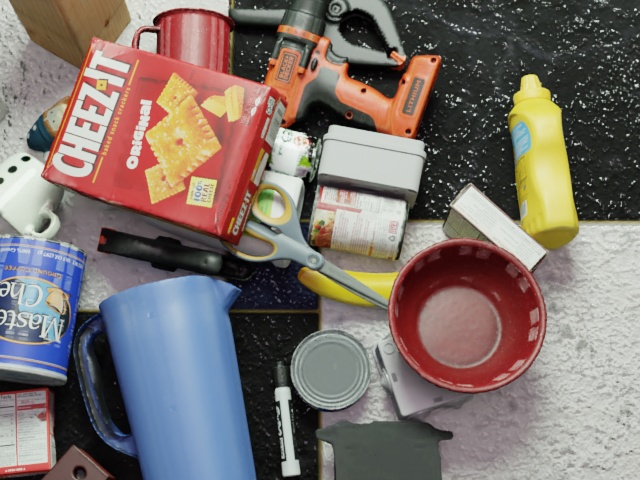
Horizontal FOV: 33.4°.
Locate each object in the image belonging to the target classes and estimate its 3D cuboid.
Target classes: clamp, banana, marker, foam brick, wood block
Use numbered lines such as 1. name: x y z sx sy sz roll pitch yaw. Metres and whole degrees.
1. clamp: 0.020 -0.275 1.248 0.210 0.036 0.164 32 86 7
2. clamp: -0.161 0.015 1.133 0.171 0.120 0.039 10 81 6
3. banana: 0.078 0.042 1.154 0.198 0.037 0.069 -10 118 4
4. marker: -0.037 0.189 1.133 0.020 0.020 0.121 -6 75 -2
5. foam brick: -0.257 0.258 1.096 0.053 0.051 0.078 39 78 10
6. wood block: -0.280 -0.276 1.161 0.090 0.206 0.090 31 76 7

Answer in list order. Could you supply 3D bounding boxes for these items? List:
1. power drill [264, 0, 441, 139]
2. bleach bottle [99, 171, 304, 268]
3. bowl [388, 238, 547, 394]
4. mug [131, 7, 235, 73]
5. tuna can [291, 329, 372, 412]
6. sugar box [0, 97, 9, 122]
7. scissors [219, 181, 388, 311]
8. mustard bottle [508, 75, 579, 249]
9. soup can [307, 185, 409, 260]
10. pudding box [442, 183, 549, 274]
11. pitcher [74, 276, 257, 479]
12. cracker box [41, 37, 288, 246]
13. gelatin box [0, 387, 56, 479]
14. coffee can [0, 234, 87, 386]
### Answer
1. power drill: 0.037 -0.196 1.198 0.188 0.057 0.184 18 95 8
2. bleach bottle: -0.148 -0.042 1.175 0.251 0.068 0.102 11 78 5
3. bowl: 0.147 0.082 1.095 0.162 0.055 0.162 1 71 -2
4. mug: -0.154 -0.208 1.200 0.117 0.093 0.081 6 78 -26
5. tuna can: 0.012 0.140 1.139 0.086 0.034 0.086 0 75 0
6. sugar box: -0.418 -0.100 1.171 0.048 0.093 0.176 27 75 6
7. scissors: -0.007 0.001 1.112 0.202 0.016 0.096 16 85 8
8. mustard bottle: 0.241 -0.091 1.172 0.058 0.096 0.191 -4 75 -1
9. soup can: 0.041 -0.019 1.166 0.102 0.068 0.068 10 75 1
10. pudding box: 0.187 -0.002 1.151 0.113 0.090 0.039 41 79 10
11. pitcher: -0.148 0.167 1.089 0.144 0.149 0.243 -5 76 -35
12. cracker box: -0.162 -0.104 1.111 0.214 0.072 0.164 18 84 15
13. gelatin box: -0.317 0.203 1.121 0.073 0.030 0.089 -6 71 -2
14. coffee can: -0.306 0.075 1.119 0.103 0.103 0.140 6 75 1
